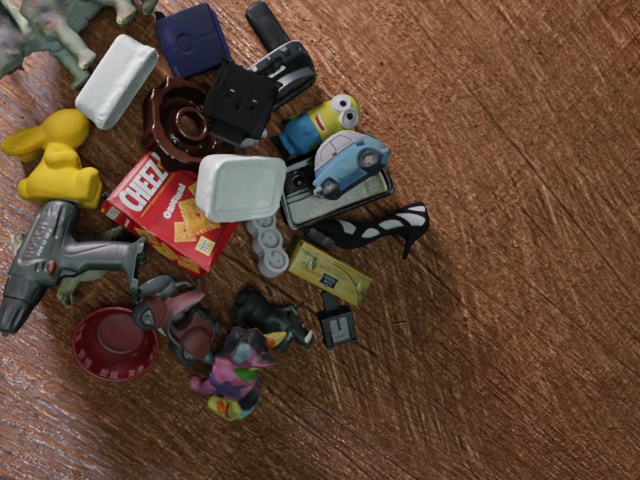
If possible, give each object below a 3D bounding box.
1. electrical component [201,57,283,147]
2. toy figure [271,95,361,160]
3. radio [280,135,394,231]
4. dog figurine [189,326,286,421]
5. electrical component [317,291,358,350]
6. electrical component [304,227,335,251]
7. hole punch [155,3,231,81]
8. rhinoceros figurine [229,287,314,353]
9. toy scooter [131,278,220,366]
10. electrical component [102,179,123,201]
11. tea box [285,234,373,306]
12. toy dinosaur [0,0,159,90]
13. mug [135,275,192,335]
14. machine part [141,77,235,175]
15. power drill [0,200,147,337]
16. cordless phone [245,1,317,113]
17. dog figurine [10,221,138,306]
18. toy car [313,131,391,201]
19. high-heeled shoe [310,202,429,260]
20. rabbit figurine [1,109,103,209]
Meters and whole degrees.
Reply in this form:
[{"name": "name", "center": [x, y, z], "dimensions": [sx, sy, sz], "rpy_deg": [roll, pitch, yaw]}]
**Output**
[{"name": "electrical component", "center": [-0.141, -0.234, 0.936], "dimensions": [0.115, 0.058, 0.134], "rpy_deg": [21, 101, -13]}, {"name": "toy figure", "center": [-0.007, -0.223, 1.049], "dimensions": [0.180, 0.089, 0.082], "rpy_deg": [-30, 122, 3]}, {"name": "radio", "center": [0.021, -0.120, 1.081], "dimensions": [0.230, 0.073, 0.131], "rpy_deg": [-22, 107, -9]}, {"name": "dog figurine", "center": [-0.141, 0.255, 1.052], "dimensions": [0.219, 0.108, 0.191], "rpy_deg": [-27, 112, 32]}, {"name": "electrical component", "center": [0.035, 0.169, 1.164], "dimensions": [0.075, 0.048, 0.119], "rpy_deg": [-11, 106, -13]}, {"name": "electrical component", "center": [-0.002, -0.003, 1.089], "dimensions": [0.063, 0.094, 0.021], "rpy_deg": [33, 85, -2]}, {"name": "hole punch", "center": [-0.226, -0.352, 0.961], "dimensions": [0.116, 0.092, 0.142], "rpy_deg": [-21, 110, -5]}, {"name": "rhinoceros figurine", "center": [-0.099, 0.173, 1.123], "dimensions": [0.190, 0.073, 0.112], "rpy_deg": [39, 80, -17]}, {"name": "toy scooter", "center": [-0.248, 0.146, 1.005], "dimensions": [0.135, 0.075, 0.183], "rpy_deg": [-43, 127, -10]}, {"name": "electrical component", "center": [-0.344, -0.073, 1.005], "dimensions": [0.102, 0.078, 0.045], "rpy_deg": [39, 118, -13]}, {"name": "tea box", "center": [0.012, 0.061, 1.107], "dimensions": [0.169, 0.098, 0.068], "rpy_deg": [28, 94, -17]}, {"name": "toy dinosaur", "center": [-0.411, -0.399, 0.892], "dimensions": [0.192, 0.131, 0.405], "rpy_deg": [42, 84, -19]}, {"name": "mug", "center": [-0.296, 0.128, 1.059], "dimensions": [0.109, 0.081, 0.107], "rpy_deg": [-24, 118, -13]}, {"name": "machine part", "center": [-0.235, -0.202, 0.966], "dimensions": [0.179, 0.056, 0.179], "rpy_deg": [12, 71, -37]}, {"name": "power drill", "center": [-0.400, 0.055, 0.892], "dimensions": [0.207, 0.086, 0.232], "rpy_deg": [6, 69, -6]}, {"name": "cordless phone", "center": [-0.105, -0.342, 1.007], "dimensions": [0.146, 0.089, 0.184], "rpy_deg": [-35, 97, -4]}, {"name": "dog figurine", "center": [-0.439, 0.005, 0.991], "dimensions": [0.190, 0.121, 0.172], "rpy_deg": [-47, 113, -15]}, {"name": "toy car", "center": [0.046, -0.147, 1.000], "dimensions": [0.162, 0.109, 0.103], "rpy_deg": [-32, 84, 7]}, {"name": "high-heeled shoe", "center": [0.108, -0.048, 1.131], "dimensions": [0.249, 0.086, 0.145], "rpy_deg": [18, 67, -3]}, {"name": "rabbit figurine", "center": [-0.460, -0.148, 0.949], "dimensions": [0.162, 0.122, 0.173], "rpy_deg": [7, 87, -6]}]
